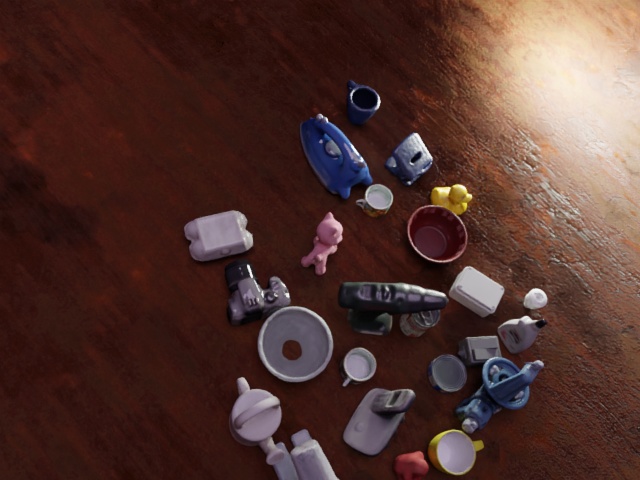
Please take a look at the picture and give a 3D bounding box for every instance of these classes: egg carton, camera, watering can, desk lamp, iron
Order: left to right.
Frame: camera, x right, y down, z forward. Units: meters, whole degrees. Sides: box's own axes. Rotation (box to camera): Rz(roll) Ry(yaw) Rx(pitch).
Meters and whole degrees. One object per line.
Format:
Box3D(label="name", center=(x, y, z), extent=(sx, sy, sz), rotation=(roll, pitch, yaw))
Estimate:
Box3D(label="egg carton", center=(-0.238, -0.008, 1.350), extent=(0.150, 0.069, 0.107), rotation=(-15, 70, -18))
Box3D(label="camera", center=(-0.152, 0.108, 1.299), extent=(0.143, 0.100, 0.136), rotation=(-16, 70, -18))
Box3D(label="watering can", center=(-0.122, 0.357, 1.141), extent=(0.172, 0.194, 0.101), rotation=(42, 65, 8))
Box3D(label="desk lamp", center=(-0.012, 0.471, 1.102), extent=(0.118, 0.213, 0.203), rotation=(-24, 73, -20))
Box3D(label="iron", center=(0.033, -0.240, 1.471), extent=(0.119, 0.141, 0.258), rotation=(-31, 76, -22))

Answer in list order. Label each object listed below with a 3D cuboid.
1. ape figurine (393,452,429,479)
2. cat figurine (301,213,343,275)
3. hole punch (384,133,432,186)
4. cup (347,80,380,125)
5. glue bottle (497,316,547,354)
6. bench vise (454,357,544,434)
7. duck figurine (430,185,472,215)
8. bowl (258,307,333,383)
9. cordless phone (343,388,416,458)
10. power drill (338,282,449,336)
Box3D(label="ape figurine", center=(0.200, 0.483, 1.209), extent=(0.076, 0.092, 0.078), rotation=(35, 64, 5))
Box3D(label="cat figurine", center=(0.013, 0.005, 1.370), extent=(0.067, 0.117, 0.128), rotation=(26, 64, 1))
Box3D(label="hole punch", center=(0.245, -0.217, 1.533), extent=(0.101, 0.091, 0.109), rotation=(43, 65, 9))
Box3D(label="cup", center=(0.102, -0.370, 1.570), extent=(0.092, 0.095, 0.117), rotation=(-29, 75, -22))
Box3D(label="glue bottle", center=(0.481, 0.214, 1.343), extent=(0.037, 0.173, 0.078), rotation=(-26, 73, -21))
Box3D(label="bench vise", center=(0.400, 0.340, 1.244), extent=(0.121, 0.219, 0.208), rotation=(29, 64, 2))
Box3D(label="duck figurine", center=(0.350, -0.116, 1.513), extent=(0.104, 0.086, 0.077), rotation=(21, 64, -2))
Box3D(label="bowl", center=(-0.058, 0.239, 1.274), extent=(0.167, 0.074, 0.167), rotation=(5, 65, -10))
Box3D(label="cordless phone", center=(0.129, 0.374, 1.191), extent=(0.094, 0.185, 0.148), rotation=(33, 64, 4))
Box3D(label="power drill", center=(0.145, 0.149, 1.282), extent=(0.230, 0.208, 0.075), rotation=(7, 65, -8))
